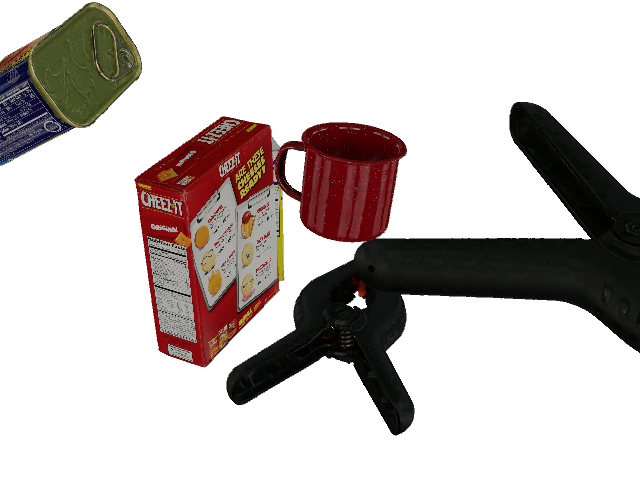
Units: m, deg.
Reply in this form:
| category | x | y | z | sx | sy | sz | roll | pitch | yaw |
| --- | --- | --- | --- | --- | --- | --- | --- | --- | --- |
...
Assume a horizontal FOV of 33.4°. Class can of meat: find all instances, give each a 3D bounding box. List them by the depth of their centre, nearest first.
| category | x | y | z | sx | sy | sz | roll | pitch | yaw |
| --- | --- | --- | --- | --- | --- | --- | --- | --- | --- |
| can of meat | -0.177 | -0.099 | 0.686 | 0.084 | 0.057 | 0.102 | -21 | 24 | 31 |

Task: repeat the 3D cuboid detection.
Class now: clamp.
| category | x | y | z | sx | sy | sz | roll | pitch | yaw |
| --- | --- | --- | --- | --- | --- | --- | --- | --- | --- |
| clamp | 0.131 | 0.011 | 0.487 | 0.210 | 0.036 | 0.164 | 31 | 49 | 31 |
| clamp | 0.023 | 0.069 | 0.725 | 0.120 | 0.039 | 0.171 | 19 | 38 | 14 |

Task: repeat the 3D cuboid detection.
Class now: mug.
| category | x | y | z | sx | sy | sz | roll | pitch | yaw |
| --- | --- | --- | --- | --- | --- | --- | --- | --- | --- |
| mug | 0.014 | -0.053 | 0.953 | 0.117 | 0.081 | 0.093 | 13 | 28 | 12 |

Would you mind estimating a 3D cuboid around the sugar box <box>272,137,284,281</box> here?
| category | x | y | z | sx | sy | sz | roll | pitch | yaw |
| --- | --- | --- | --- | --- | --- | --- | --- | --- | --- |
| sugar box | -0.076 | -0.043 | 1.328 | 0.048 | 0.176 | 0.093 | -9 | 25 | -12 |

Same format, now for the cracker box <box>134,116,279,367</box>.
| category | x | y | z | sx | sy | sz | roll | pitch | yaw |
| --- | --- | --- | --- | --- | --- | --- | --- | --- | --- |
| cracker box | -0.115 | -0.001 | 1.132 | 0.072 | 0.214 | 0.164 | 13 | 35 | 25 |
